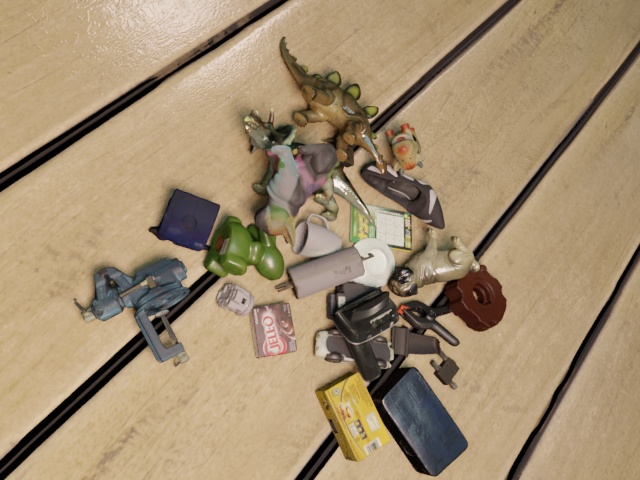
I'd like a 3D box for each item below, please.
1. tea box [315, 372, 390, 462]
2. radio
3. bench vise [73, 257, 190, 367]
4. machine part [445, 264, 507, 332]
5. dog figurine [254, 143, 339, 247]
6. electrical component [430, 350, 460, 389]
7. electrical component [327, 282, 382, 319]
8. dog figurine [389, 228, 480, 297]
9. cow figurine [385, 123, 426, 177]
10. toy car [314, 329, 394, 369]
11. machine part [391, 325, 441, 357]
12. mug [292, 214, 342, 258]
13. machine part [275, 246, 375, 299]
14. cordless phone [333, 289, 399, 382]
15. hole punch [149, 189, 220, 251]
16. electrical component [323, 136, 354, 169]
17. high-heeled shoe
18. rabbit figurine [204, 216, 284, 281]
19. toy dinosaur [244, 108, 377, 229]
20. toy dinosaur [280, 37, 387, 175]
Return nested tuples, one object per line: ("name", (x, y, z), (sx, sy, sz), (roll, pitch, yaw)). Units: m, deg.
("tea box", (0.072, 0.394, 1.206), (0.098, 0.068, 0.169), (-21, 82, -27))
("radio", (0.230, 0.425, 1.261), (0.131, 0.073, 0.229), (-34, 88, -26))
("bench vise", (-0.347, 0.150, 1.078), (0.224, 0.129, 0.240), (-26, 79, -27))
("machine part", (0.412, 0.148, 1.408), (0.179, 0.056, 0.179), (14, 59, -26))
("dog figurine", (-0.050, -0.097, 1.171), (0.191, 0.108, 0.219), (-5, 99, -16))
("electrical component", (0.321, 0.328, 1.354), (0.094, 0.021, 0.063), (49, 62, -2))
("electrical component", (0.083, 0.162, 1.286), (0.134, 0.058, 0.115), (8, 70, -20))
("dog figurine", (0.283, 0.088, 1.341), (0.190, 0.173, 0.121), (-52, 142, -24))
("cow figurine", (0.223, -0.234, 1.402), (0.085, 0.195, 0.127), (-22, 90, 16))
("toy car", (0.082, 0.256, 1.259), (0.202, 0.056, 0.073), (13, 64, -20))
("machine part", (0.237, 0.255, 1.333), (0.139, 0.039, 0.084), (13, 65, -17))
("mug", (-0.003, -0.004, 1.294), (0.107, 0.081, 0.109), (18, 62, -28))
("machine part", (0.014, 0.076, 1.248), (0.243, 0.079, 0.079), (-18, 82, -10))
("cordless phone", (0.124, 0.217, 1.222), (0.146, 0.089, 0.184), (-23, 95, -28))
("hole punch", (-0.288, -0.043, 1.179), (0.142, 0.092, 0.116), (21, 71, -20))
("electrical component", (0.049, -0.224, 1.397), (0.078, 0.045, 0.102), (9, 72, -50))
("high-heeled shoe", (0.216, -0.113, 1.395), (0.145, 0.086, 0.249), (-20, 64, -46))
("rabbit figurine", (-0.155, 0.028, 1.215), (0.170, 0.121, 0.159), (27, 58, -33))
("toy dinosaur", (-0.025, -0.172, 1.314), (0.404, 0.131, 0.192), (24, 67, -21))
("toy dinosaur", (0.024, -0.349, 1.373), (0.471, 0.105, 0.198), (49, 43, 6))
